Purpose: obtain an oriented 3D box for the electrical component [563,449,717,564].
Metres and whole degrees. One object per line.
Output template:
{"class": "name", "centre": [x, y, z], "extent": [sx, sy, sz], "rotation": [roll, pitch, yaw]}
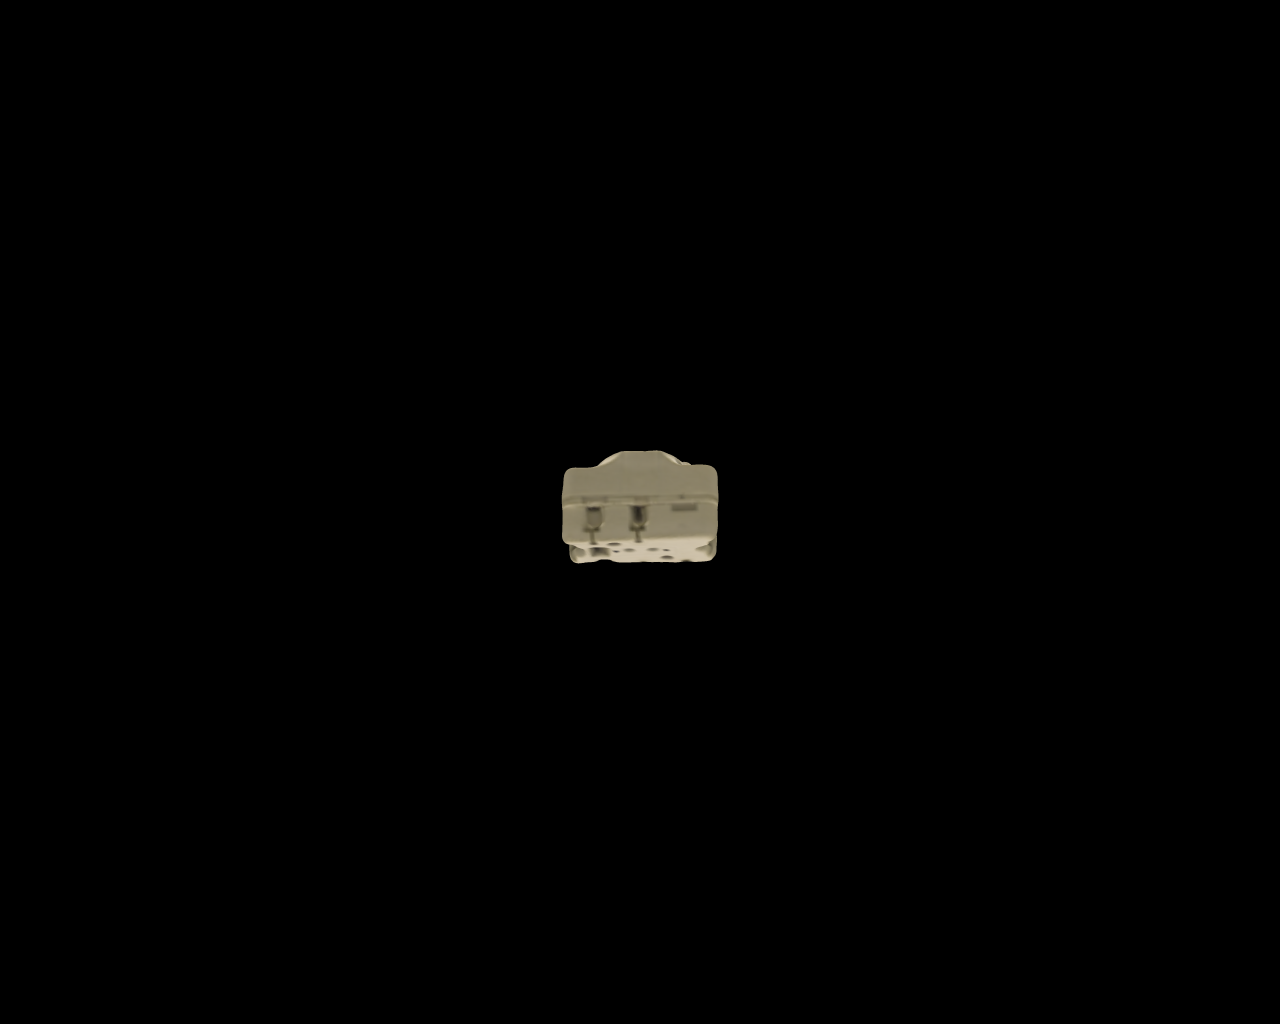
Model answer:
{"class": "electrical component", "centre": [0.001, -0.003, 0.650], "extent": [0.089, 0.056, 0.050], "rotation": [-1, -19, 2]}
